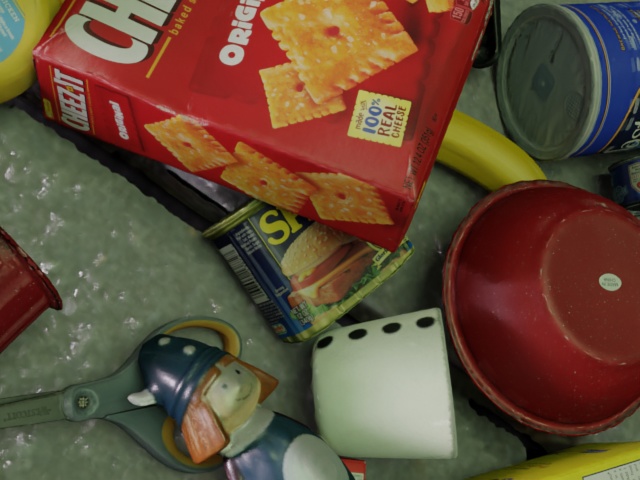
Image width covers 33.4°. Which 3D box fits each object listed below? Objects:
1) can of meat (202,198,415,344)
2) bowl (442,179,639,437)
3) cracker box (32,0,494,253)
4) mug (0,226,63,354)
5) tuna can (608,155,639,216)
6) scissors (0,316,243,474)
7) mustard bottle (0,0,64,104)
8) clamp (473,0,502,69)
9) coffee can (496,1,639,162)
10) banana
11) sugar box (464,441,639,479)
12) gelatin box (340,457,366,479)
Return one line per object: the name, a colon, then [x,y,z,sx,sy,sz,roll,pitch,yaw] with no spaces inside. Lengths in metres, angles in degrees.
can of meat: [-0.004,0.001,0.633,0.102,0.058,0.084,-37,96,-26]
bowl: [0.156,0.033,0.634,0.162,0.055,0.162,6,73,-20]
cracker box: [-0.025,-0.109,0.597,0.214,0.072,0.164,22,63,4]
mug: [-0.184,0.029,0.517,0.093,0.117,0.081,48,69,-14]
tuna can: [0.244,-0.041,0.733,0.086,0.086,0.034,-3,81,-24]
scissors: [-0.114,0.100,0.558,0.201,0.016,0.096,-23,97,-41]
mustard bottle: [-0.202,-0.111,0.569,0.191,0.058,0.096,-33,79,-26]
clamp: [0.098,-0.213,0.711,0.120,0.039,0.171,50,43,-48]
coffee can: [0.206,-0.110,0.723,0.140,0.103,0.103,-8,82,-25]
banana: [0.077,-0.062,0.681,0.197,0.037,0.069,25,27,-15]
sugar box: [0.116,0.158,0.628,0.176,0.093,0.048,-7,80,-25]
gelatin box: [-0.014,0.166,0.605,0.073,0.030,0.089,10,74,-23]
